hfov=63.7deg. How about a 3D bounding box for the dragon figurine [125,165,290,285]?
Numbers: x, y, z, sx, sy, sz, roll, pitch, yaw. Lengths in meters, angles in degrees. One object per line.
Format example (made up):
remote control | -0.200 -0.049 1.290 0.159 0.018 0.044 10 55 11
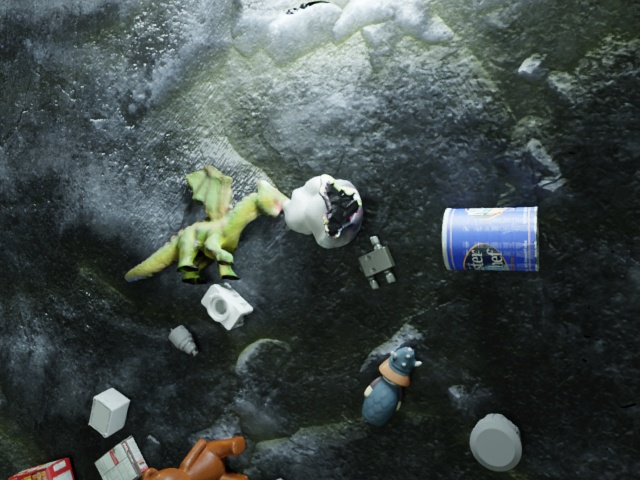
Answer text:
dragon figurine | -0.252 -0.037 1.094 0.409 0.121 0.246 -5 71 22

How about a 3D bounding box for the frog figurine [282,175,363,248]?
frog figurine | 0.003 -0.049 0.975 0.158 0.124 0.137 -20 91 59
